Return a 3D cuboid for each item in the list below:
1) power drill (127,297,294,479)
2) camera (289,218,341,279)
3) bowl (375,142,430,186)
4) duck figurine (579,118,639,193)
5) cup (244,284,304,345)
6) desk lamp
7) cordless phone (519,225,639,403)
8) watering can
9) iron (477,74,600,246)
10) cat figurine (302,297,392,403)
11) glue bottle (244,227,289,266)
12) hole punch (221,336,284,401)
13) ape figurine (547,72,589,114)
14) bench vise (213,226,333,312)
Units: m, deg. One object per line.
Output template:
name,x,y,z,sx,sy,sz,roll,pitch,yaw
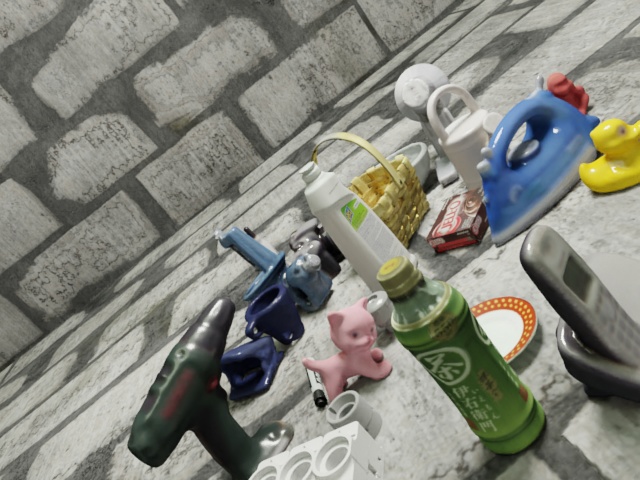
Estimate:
power drill,-0.136,0.222,0.772,0.075,0.209,0.230,-15,30,50
camera,0.011,0.004,1.177,0.136,0.101,0.143,-34,19,15
bowl,0.173,-0.130,1.226,0.167,0.075,0.167,-34,19,14
duck figurine,0.394,-0.120,0.770,0.104,0.086,0.077,-26,22,33
cup,-0.078,0.149,1.014,0.091,0.095,0.118,-22,25,41
desk lamp,0.236,-0.252,1.173,0.117,0.214,0.203,-31,20,21
cordless phone,0.249,0.040,0.512,0.094,0.185,0.148,-20,26,43
watering can,0.263,-0.186,1.000,0.172,0.194,0.101,-13,32,52
iron,0.306,-0.128,0.867,0.259,0.142,0.118,-46,20,-21
cat figurine,0.034,0.144,0.779,0.128,0.118,0.067,-39,19,-1
glue bottle,-0.101,0.038,1.195,0.037,0.173,0.078,-38,19,2
hole punch,-0.133,0.208,0.987,0.108,0.091,0.101,-27,22,32
ape figurine,0.427,-0.251,1.005,0.078,0.092,0.076,-38,19,1
bench vise,-0.090,0.041,1.090,0.207,0.220,0.121,-29,21,26
